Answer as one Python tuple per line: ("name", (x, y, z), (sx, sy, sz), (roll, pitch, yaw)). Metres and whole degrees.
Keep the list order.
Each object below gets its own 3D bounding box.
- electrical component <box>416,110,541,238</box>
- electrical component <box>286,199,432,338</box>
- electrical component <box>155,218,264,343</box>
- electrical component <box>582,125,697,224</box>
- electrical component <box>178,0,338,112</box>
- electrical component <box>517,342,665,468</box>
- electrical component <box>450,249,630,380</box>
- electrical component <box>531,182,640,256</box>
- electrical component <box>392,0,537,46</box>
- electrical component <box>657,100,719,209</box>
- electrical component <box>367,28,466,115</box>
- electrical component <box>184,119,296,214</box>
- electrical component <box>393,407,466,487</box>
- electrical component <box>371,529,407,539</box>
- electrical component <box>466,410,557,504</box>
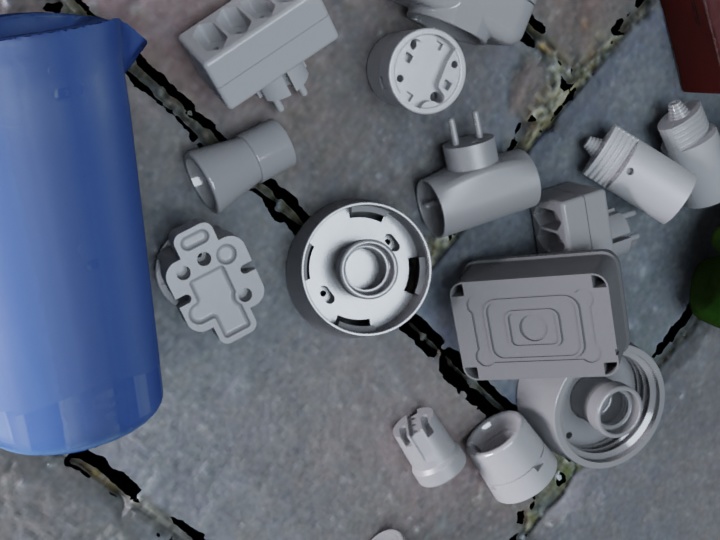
("electrical component", (0.079, -0.071, 0.752), (0.077, 0.044, 0.079), (-19, 108, -17))
("electrical component", (0.000, 0.000, 0.740), (0.099, 0.064, 0.099), (0, 91, -13))
("electrical component", (-0.099, 0.003, 0.691), (0.058, 0.057, 0.078), (-28, 111, -14))
("electrical component", (0.202, -0.074, 0.796), (0.081, 0.043, 0.043), (32, 89, -1))
("electrical component", (-0.057, -0.133, 0.681), (0.083, 0.047, 0.075), (-35, 135, -6))
("electrical component", (0.182, 0.099, 0.823), (0.108, 0.060, 0.108), (-5, 104, -21))
("electrical component", (0.128, 0.031, 0.757), (0.113, 0.057, 0.078), (-4, 108, 23))
("electrical component", (0.175, -0.024, 0.800), (0.076, 0.047, 0.083), (-18, 108, -18))
("electrical component", (0.068, -0.188, 0.715), (0.095, 0.054, 0.059), (19, 95, -24))
("electrical component", (0.253, -0.092, 0.817), (0.043, 0.043, 0.081), (-34, 112, -11))
("electrical component", (0.036, -0.134, 0.719), (0.055, 0.047, 0.055), (-5, 104, -21))
("electrical component", (-0.075, -0.070, 0.694), (0.065, 0.044, 0.044), (-30, 111, -19))
("electrical component", (0.050, 0.129, 0.790), (0.040, 0.040, 0.046), (-35, 107, -11))
("electrical component", (0.033, 0.226, 0.801), (0.045, 0.045, 0.055), (-48, 114, -6))
("electrical component", (0.113, 0.139, 0.809), (0.055, 0.055, 0.047), (-39, 109, -10))
